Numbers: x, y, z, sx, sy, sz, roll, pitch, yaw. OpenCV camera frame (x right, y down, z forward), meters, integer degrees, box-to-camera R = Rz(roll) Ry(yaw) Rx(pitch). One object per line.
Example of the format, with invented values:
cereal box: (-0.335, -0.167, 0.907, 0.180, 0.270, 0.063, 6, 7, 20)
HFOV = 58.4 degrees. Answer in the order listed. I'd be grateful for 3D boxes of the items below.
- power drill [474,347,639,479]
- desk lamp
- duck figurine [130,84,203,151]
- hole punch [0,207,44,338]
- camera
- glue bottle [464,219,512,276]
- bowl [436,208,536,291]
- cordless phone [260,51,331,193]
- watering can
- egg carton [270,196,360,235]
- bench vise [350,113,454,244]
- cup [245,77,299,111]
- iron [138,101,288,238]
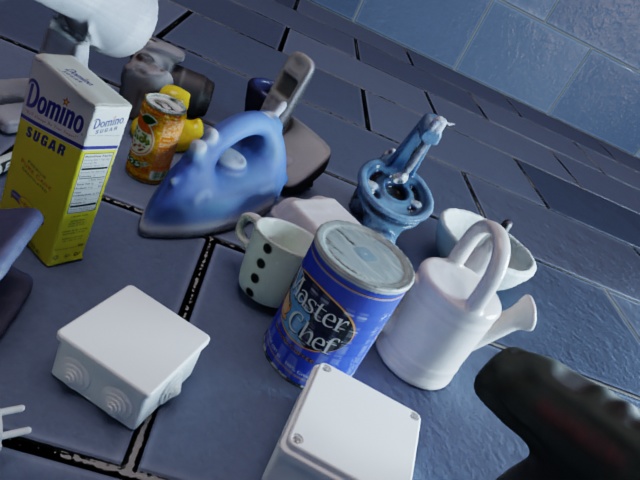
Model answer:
power drill: (0.189, 0.202, 0.422, 0.076, 0.208, 0.229, -7, 43, -46)
desk lamp: (-0.324, -0.258, 0.731, 0.117, 0.213, 0.204, 34, 29, 13)
duck figurine: (-0.214, -0.182, 0.833, 0.105, 0.086, 0.077, 2, 37, -38)
hole punch: (-0.282, 0.018, 0.444, 0.101, 0.091, 0.108, 19, 30, -15)
camera: (-0.238, -0.249, 0.908, 0.137, 0.100, 0.143, 17, 30, -19)
glue bottle: (0.190, 0.045, 0.717, 0.078, 0.173, 0.037, 6, 35, -34)
bowl: (0.246, 0.027, 0.898, 0.168, 0.074, 0.167, 21, 29, -12)
cordless phone: (-0.038, -0.180, 0.877, 0.147, 0.185, 0.094, 39, 31, 21)
watering can: (0.154, 0.064, 0.632, 0.173, 0.194, 0.100, 8, 34, -31)
egg carton: (0.007, 0.003, 0.738, 0.107, 0.069, 0.150, -8, 44, -47)
bench vise: (0.108, -0.108, 0.848, 0.122, 0.219, 0.207, 13, 32, -25)
cup: (-0.087, -0.222, 0.998, 0.091, 0.095, 0.118, 38, 30, 19)
iron: (-0.121, -0.099, 0.720, 0.118, 0.141, 0.259, 33, 29, 10)
